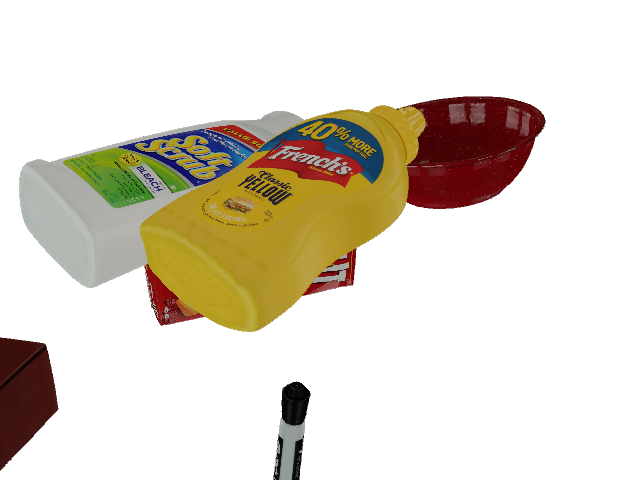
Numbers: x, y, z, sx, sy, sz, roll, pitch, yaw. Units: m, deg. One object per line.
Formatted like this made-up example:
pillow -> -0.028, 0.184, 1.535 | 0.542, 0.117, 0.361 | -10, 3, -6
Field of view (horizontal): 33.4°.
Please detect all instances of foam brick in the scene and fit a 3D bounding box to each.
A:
foam brick -> -0.212, 0.104, 0.677 | 0.053, 0.051, 0.078 | 6, 29, 22

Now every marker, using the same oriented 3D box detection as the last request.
marker -> -0.021, 0.146, 0.731 | 0.020, 0.121, 0.020 | 5, 32, -3

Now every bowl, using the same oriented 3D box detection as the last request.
bowl -> 0.109, -0.070, 0.896 | 0.162, 0.055, 0.162 | -9, 24, 4

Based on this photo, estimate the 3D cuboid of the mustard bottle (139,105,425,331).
mustard bottle -> -0.005, -0.027, 0.628 | 0.096, 0.058, 0.191 | 27, 50, 37

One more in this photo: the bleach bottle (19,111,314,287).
bleach bottle -> -0.093, -0.051, 0.815 | 0.250, 0.068, 0.103 | -25, 52, -35

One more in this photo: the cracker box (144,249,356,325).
cracker box -> -0.071, -0.007, 1.067 | 0.213, 0.164, 0.072 | -11, 47, -13
